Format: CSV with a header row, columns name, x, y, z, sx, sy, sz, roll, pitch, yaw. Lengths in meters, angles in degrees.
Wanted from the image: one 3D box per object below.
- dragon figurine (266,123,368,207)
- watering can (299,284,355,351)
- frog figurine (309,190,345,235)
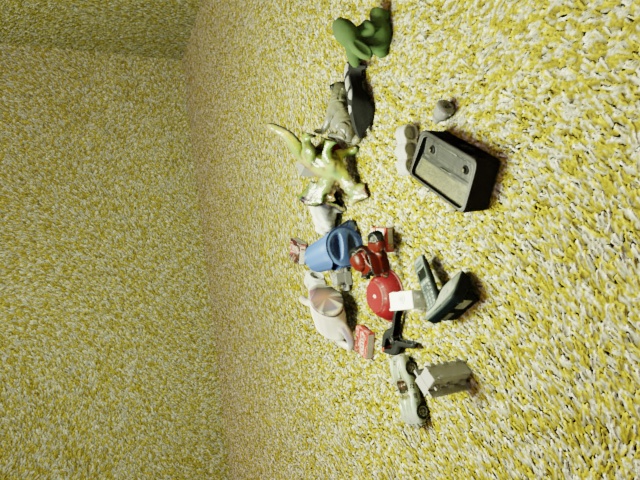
name,x,y,z,sx,sy,sz,roll,pitch,yaw
dragon figurine,-0.019,-0.227,1.694,0.412,0.123,0.240,19,104,21
watering can,0.007,0.242,1.796,0.353,0.105,0.219,40,151,42
frog figurine,0.005,-0.091,1.808,0.139,0.123,0.156,50,127,22
